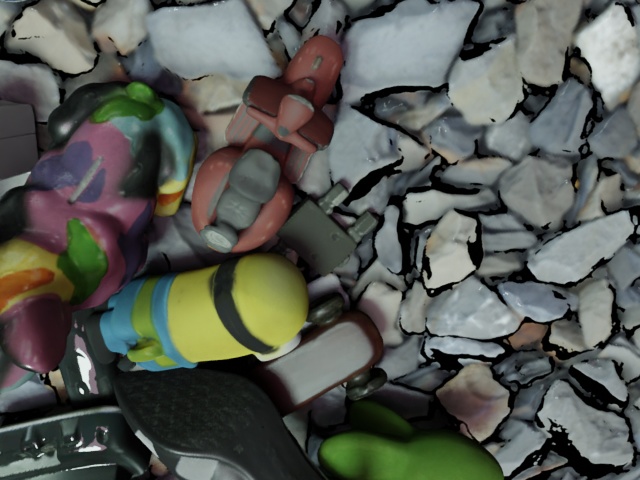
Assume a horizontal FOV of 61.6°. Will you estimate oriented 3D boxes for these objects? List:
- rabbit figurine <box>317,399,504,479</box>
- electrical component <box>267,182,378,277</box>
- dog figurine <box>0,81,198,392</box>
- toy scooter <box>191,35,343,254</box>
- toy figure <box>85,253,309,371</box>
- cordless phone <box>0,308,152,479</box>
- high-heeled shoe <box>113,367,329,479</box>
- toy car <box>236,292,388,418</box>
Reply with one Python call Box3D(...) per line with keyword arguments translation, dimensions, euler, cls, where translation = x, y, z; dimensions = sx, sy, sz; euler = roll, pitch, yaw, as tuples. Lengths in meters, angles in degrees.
Box3D(translation=(0.075, 0.215, 0.473), dimensions=(0.159, 0.121, 0.170), euler=(45, 116, 8), cls="rabbit figurine")
Box3D(translation=(-0.001, -0.001, 0.453), dimensions=(0.094, 0.021, 0.063), euler=(-43, 104, 9), cls="electrical component")
Box3D(translation=(-0.162, -0.008, 0.343), dimensions=(0.108, 0.219, 0.191), euler=(31, 103, -14), cls="dog figurine")
Box3D(translation=(-0.038, -0.058, 0.376), dimensions=(0.075, 0.135, 0.183), euler=(29, 104, -12), cls="toy scooter")
Box3D(translation=(-0.096, 0.059, 0.422), dimensions=(0.180, 0.089, 0.082), euler=(-6, 70, 10), cls="toy figure")
Box3D(translation=(-0.237, 0.139, 0.464), dimensions=(0.147, 0.089, 0.184), euler=(-12, 95, 1), cls="cordless phone")
Box3D(translation=(-0.061, 0.196, 0.433), dimensions=(0.249, 0.086, 0.145), euler=(20, 127, 25), cls="high-heeled shoe")
Box3D(translation=(-0.037, 0.126, 0.472), dimensions=(0.202, 0.053, 0.089), euler=(-32, 90, 7), cls="toy car")
